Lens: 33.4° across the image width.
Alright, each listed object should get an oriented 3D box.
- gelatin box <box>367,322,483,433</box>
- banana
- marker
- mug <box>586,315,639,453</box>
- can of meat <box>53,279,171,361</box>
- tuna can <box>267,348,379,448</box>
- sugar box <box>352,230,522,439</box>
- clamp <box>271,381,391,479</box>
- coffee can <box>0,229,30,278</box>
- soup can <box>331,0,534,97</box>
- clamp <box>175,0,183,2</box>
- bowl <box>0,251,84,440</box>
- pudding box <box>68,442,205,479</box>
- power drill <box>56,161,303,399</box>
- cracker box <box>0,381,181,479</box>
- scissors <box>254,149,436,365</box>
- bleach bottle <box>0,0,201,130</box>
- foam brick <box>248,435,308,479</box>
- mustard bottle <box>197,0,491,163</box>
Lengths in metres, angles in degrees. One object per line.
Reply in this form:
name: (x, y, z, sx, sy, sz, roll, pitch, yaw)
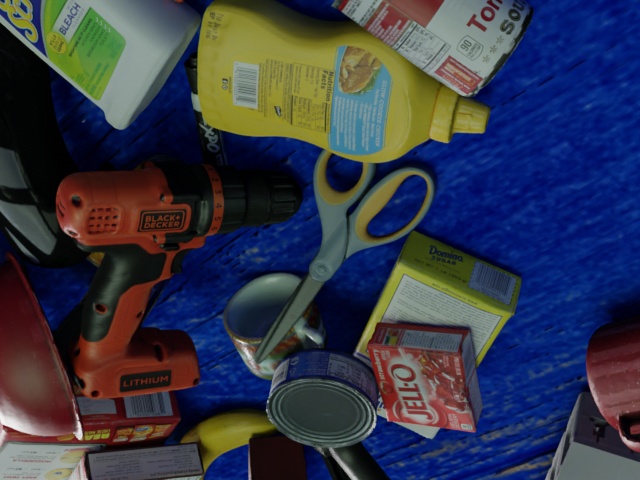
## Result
gelatin box: (0.081, 0.105, 0.808, 0.073, 0.030, 0.089, 4, 132, 23)
banana: (-0.102, 0.206, 1.036, 0.069, 0.037, 0.198, 42, 133, -13)
marker: (-0.082, -0.084, 0.788, 0.020, 0.020, 0.121, 8, 132, 17)
mug: (0.238, 0.099, 0.742, 0.082, 0.117, 0.093, -22, 124, 42)
can of meat: (-0.178, 0.061, 0.912, 0.057, 0.083, 0.102, 37, 134, -10)
tuna can: (0.003, 0.123, 0.828, 0.086, 0.033, 0.086, 5, 134, 5)
sugar box: (0.081, 0.079, 0.840, 0.093, 0.048, 0.176, 25, 138, 2)
clamp: (0.016, 0.172, 0.915, 0.210, 0.036, 0.165, 60, 163, -21)
coffee can: (-0.309, 0.034, 0.932, 0.103, 0.102, 0.140, 7, 131, 18)
soup can: (0.067, -0.140, 0.639, 0.102, 0.068, 0.069, 33, 134, -7)
clamp: (-0.069, -0.221, 0.648, 0.120, 0.039, 0.172, 37, 134, -9)
bowl: (-0.242, 0.093, 0.846, 0.162, 0.055, 0.162, 52, 154, 37)
pudding box: (-0.175, 0.226, 0.997, 0.113, 0.039, 0.090, -1, 146, -30)
power drill: (-0.112, 0.027, 0.798, 0.184, 0.057, 0.188, -2, 124, -28)
cracker box: (-0.248, 0.197, 1.019, 0.163, 0.072, 0.214, 1, 144, -30)
scissors: (-0.005, 0.001, 0.784, 0.202, 0.016, 0.096, -39, 96, 19)
bleach bottle: (-0.207, -0.189, 0.724, 0.251, 0.068, 0.103, 37, 136, -6)
foam brick: (-0.040, 0.221, 0.992, 0.051, 0.053, 0.078, -3, 146, -6)
mustard bottle: (0.017, -0.100, 0.702, 0.192, 0.058, 0.096, 15, 128, 12)
